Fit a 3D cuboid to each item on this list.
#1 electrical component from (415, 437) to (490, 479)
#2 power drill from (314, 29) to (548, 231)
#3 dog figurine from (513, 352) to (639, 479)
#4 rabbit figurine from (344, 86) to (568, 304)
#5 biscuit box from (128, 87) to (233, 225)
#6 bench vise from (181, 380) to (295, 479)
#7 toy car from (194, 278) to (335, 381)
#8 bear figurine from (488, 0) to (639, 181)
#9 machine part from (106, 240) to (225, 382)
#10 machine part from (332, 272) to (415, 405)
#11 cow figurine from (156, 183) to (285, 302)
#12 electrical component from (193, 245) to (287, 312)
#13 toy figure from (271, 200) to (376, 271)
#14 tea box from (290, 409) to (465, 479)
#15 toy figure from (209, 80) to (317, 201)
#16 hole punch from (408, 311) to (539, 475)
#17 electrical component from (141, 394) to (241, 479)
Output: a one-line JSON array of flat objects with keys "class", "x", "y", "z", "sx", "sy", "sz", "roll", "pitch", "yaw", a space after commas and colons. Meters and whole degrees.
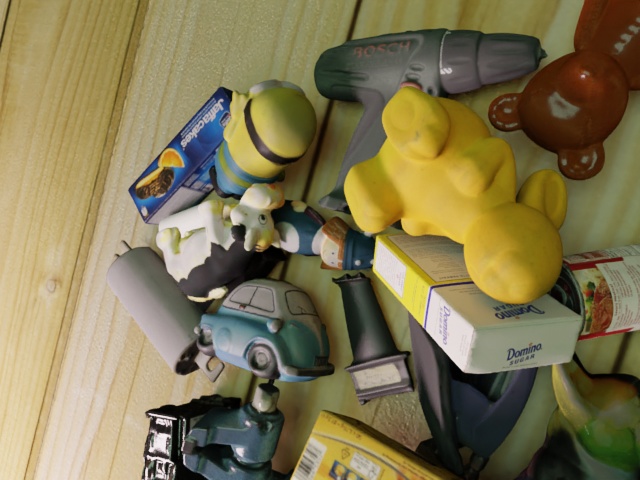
[{"class": "electrical component", "x": 0.116, "y": 0.221, "z": 0.513, "sx": 0.078, "sy": 0.045, "sz": 0.102, "roll": 31, "pitch": 110, "yaw": 43}, {"class": "power drill", "x": 0.087, "y": -0.112, "z": 0.546, "sx": 0.232, "sy": 0.086, "sz": 0.207, "roll": 16, "pitch": 99, "yaw": 29}, {"class": "dog figurine", "x": 0.196, "y": 0.199, "z": 0.448, "sx": 0.192, "sy": 0.108, "sz": 0.219, "roll": -10, "pitch": 77, "yaw": 31}, {"class": "rabbit figurine", "x": 0.122, "y": -0.019, "z": 0.424, "sx": 0.121, "sy": 0.162, "sz": 0.173, "roll": -56, "pitch": 47, "yaw": 29}, {"class": "biscuit box", "x": -0.160, "y": -0.102, "z": 0.697, "sx": 0.202, "sy": 0.059, "sz": 0.063, "roll": -41, "pitch": 68, "yaw": 21}, {"class": "bench vise", "x": -0.029, "y": 0.272, "z": 0.568, "sx": 0.241, "sy": 0.129, "sz": 0.223, "roll": 17, "pitch": 85, "yaw": 9}, {"class": "toy car", "x": -0.056, "y": 0.094, "z": 0.602, "sx": 0.162, "sy": 0.109, "sz": 0.103, "roll": 12, "pitch": 84, "yaw": 34}, {"class": "bear figurine", "x": 0.234, "y": -0.155, "z": 0.422, "sx": 0.196, "sy": 0.132, "sz": 0.120, "roll": -45, "pitch": 71, "yaw": 0}, {"class": "machine part", "x": -0.203, "y": 0.089, "z": 0.698, "sx": 0.243, "sy": 0.079, "sz": 0.079, "roll": 44, "pitch": 107, "yaw": 24}, {"class": "machine part", "x": 0.051, "y": 0.101, "z": 0.575, "sx": 0.084, "sy": 0.039, "sz": 0.139, "roll": -27, "pitch": 75, "yaw": 34}, {"class": "cow figurine", "x": -0.100, "y": 0.005, "z": 0.591, "sx": 0.167, "sy": 0.068, "sz": 0.098, "roll": -27, "pitch": 75, "yaw": 32}, {"class": "electrical component", "x": -0.106, "y": 0.038, "z": 0.662, "sx": 0.075, "sy": 0.047, "sz": 0.119, "roll": 45, "pitch": 108, "yaw": 25}, {"class": "toy figure", "x": 0.000, "y": -0.001, "z": 0.601, "sx": 0.155, "sy": 0.064, "sz": 0.058, "roll": 24, "pitch": 67, "yaw": 32}, {"class": "tea box", "x": 0.058, "y": 0.219, "z": 0.436, "sx": 0.170, "sy": 0.068, "sz": 0.098, "roll": 18, "pitch": 78, "yaw": 43}, {"class": "toy figure", "x": -0.066, "y": -0.102, "z": 0.606, "sx": 0.089, "sy": 0.082, "sz": 0.180, "roll": 55, "pitch": 137, "yaw": 9}, {"class": "hole punch", "x": 0.133, "y": 0.120, "z": 0.480, "sx": 0.092, "sy": 0.142, "sz": 0.115, "roll": -6, "pitch": 106, "yaw": -4}, {"class": "electrical component", "x": -0.150, "y": 0.258, "z": 0.633, "sx": 0.058, "sy": 0.115, "sz": 0.134, "roll": -1, "pitch": 84, "yaw": 32}]
